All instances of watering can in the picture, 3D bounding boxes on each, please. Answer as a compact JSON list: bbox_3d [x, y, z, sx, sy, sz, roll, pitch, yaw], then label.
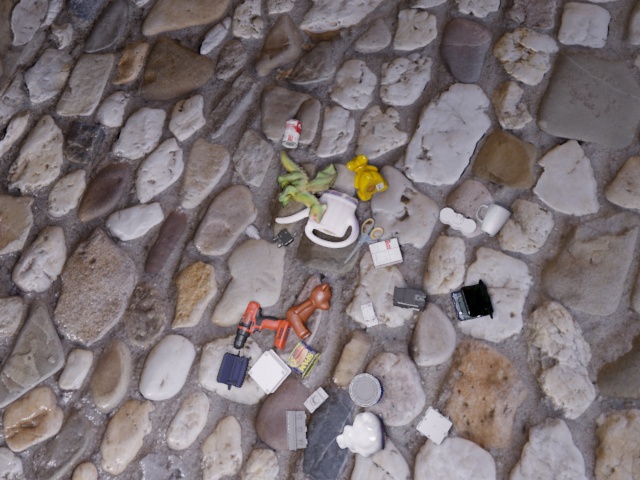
[{"bbox_3d":[0.006,-0.100,1.981,0.350,0.102,0.226,21,76,26],"label":"watering can"}]

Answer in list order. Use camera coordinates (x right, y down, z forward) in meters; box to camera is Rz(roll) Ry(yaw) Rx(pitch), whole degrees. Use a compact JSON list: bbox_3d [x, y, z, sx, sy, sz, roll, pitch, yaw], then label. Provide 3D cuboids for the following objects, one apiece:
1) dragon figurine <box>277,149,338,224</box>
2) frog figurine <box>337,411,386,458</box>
[{"bbox_3d":[-0.046,-0.233,2.004,0.242,0.119,0.420,-10,54,8],"label":"dragon figurine"},{"bbox_3d":[0.134,0.641,1.696,0.159,0.123,0.137,-6,91,-3],"label":"frog figurine"}]
